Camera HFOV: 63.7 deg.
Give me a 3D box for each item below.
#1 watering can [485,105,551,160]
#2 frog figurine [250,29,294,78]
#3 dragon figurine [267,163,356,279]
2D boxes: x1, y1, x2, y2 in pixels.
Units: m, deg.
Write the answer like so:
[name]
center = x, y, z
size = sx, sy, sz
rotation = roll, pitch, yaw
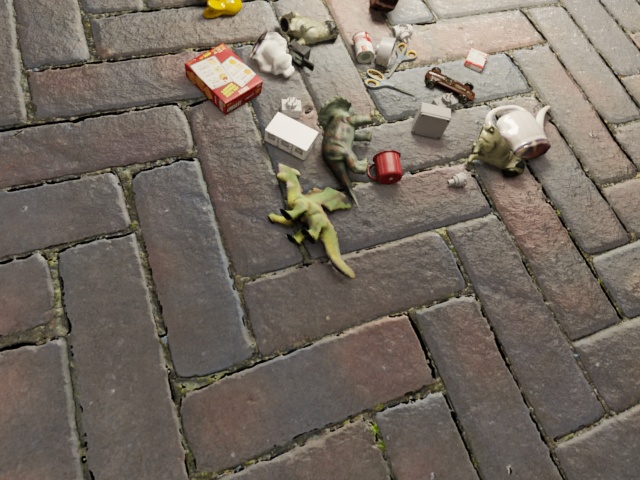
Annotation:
[watering can]
center = 0.751, -0.398, 1.850
size = 0.349, 0.228, 0.102
rotation = -12, -24, -24
[frog figurine]
center = -0.157, -0.648, 1.816
size = 0.158, 0.138, 0.123
rotation = 30, -4, -22
[dragon figurine]
center = 0.005, -0.077, 1.539
size = 0.247, 0.413, 0.119
rotation = -42, -13, -34
